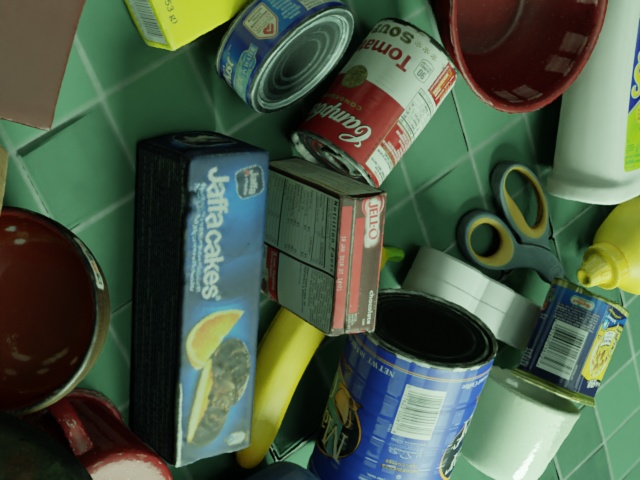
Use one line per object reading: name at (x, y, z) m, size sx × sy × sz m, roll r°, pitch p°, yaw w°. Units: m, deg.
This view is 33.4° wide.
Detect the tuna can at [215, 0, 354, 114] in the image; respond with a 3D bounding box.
tuna can at (-0.020, -0.118, 0.650) m, size 0.086 × 0.034 × 0.086 m, roll -39°, pitch 163°, yaw -15°

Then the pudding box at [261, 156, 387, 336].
pudding box at (-0.004, 0.001, 0.681) m, size 0.039 × 0.114 × 0.090 m, roll -5°, pitch 108°, yaw -33°

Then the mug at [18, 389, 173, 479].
mug at (-0.143, 0.137, 0.640) m, size 0.093 × 0.082 × 0.117 m, roll -26°, pitch 120°, yaw -28°

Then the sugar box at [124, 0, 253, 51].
sugar box at (-0.042, -0.192, 0.629) m, size 0.176 × 0.048 × 0.093 m, roll -34°, pitch 123°, yaw -22°

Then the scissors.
scissors at (0.173, 0.031, 0.877) m, size 0.096 × 0.016 × 0.201 m, roll -34°, pitch 115°, yaw -18°

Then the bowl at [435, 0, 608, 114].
bowl at (0.135, -0.175, 0.766) m, size 0.161 × 0.055 × 0.162 m, roll -13°, pitch 113°, yaw -34°

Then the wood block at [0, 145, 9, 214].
wood block at (-0.241, -0.067, 0.462) m, size 0.091 × 0.090 × 0.206 m, roll -32°, pitch 123°, yaw 10°

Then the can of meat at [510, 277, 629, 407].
can of meat at (0.201, 0.082, 0.846) m, size 0.102 × 0.058 × 0.084 m, roll 24°, pitch 88°, yaw -63°

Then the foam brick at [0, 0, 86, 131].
foam brick at (-0.165, -0.103, 0.561) m, size 0.052 × 0.051 × 0.078 m, roll 13°, pitch 96°, yaw -38°

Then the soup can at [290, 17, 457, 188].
soup can at (0.037, -0.089, 0.712) m, size 0.102 × 0.069 × 0.068 m, roll -53°, pitch 129°, yaw -11°

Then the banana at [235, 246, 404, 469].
banana at (-0.007, 0.069, 0.752) m, size 0.197 × 0.037 × 0.069 m, roll -52°, pitch 128°, yaw -11°

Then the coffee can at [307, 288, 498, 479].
coffee can at (0.056, 0.120, 0.757) m, size 0.102 × 0.103 × 0.140 m, roll -5°, pitch 121°, yaw -37°

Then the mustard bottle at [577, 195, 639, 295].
mustard bottle at (0.299, -0.005, 0.950) m, size 0.191 × 0.058 × 0.096 m, roll -26°, pitch 129°, yaw -29°

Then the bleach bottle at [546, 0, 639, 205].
bleach bottle at (0.232, -0.160, 0.837) m, size 0.102 × 0.068 × 0.251 m, roll -20°, pitch 116°, yaw -50°

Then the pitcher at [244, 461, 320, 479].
pitcher at (-0.084, 0.260, 0.698) m, size 0.242 × 0.145 × 0.149 m, roll -29°, pitch 141°, yaw -31°
